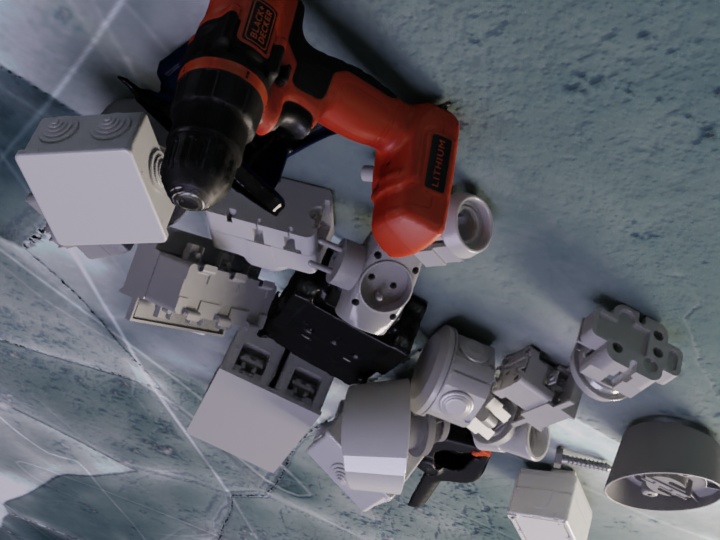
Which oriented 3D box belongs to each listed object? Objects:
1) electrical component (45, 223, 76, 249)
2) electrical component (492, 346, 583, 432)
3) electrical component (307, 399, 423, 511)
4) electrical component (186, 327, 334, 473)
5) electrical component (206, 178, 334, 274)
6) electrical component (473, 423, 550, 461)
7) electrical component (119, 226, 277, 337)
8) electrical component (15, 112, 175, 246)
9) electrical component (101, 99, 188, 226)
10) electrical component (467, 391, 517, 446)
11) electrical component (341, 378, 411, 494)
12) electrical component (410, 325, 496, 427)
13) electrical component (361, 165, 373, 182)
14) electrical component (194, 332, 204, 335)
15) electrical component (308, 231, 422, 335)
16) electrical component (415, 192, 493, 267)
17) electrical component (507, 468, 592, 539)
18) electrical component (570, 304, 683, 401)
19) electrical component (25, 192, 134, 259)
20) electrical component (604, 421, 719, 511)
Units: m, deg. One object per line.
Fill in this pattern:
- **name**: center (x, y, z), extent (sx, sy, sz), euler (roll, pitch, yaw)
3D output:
- **electrical component**: center (-0.258, -0.039, 0.970), extent (0.040, 0.040, 0.046), euler (42, 149, -27)
- **electrical component**: center (0.151, 0.100, 0.922), extent (0.064, 0.042, 0.081), euler (35, 145, -15)
- **electrical component**: center (0.008, 0.172, 1.042), extent (0.099, 0.100, 0.048), euler (47, 133, 0)
- **electrical component**: center (-0.103, 0.133, 1.105), extent (0.105, 0.060, 0.186), euler (26, 147, -5)
- **electrical component**: center (-0.070, -0.037, 0.847), extent (0.089, 0.050, 0.055), euler (15, 146, 12)
- **electrical component**: center (0.140, 0.154, 1.009), extent (0.065, 0.044, 0.044), euler (-1, 141, 39)
- **electrical component**: center (-0.127, 0.015, 0.880), extent (0.063, 0.078, 0.121), euler (20, -179, 31)
- **electrical component**: center (-0.187, -0.067, 0.783), extent (0.100, 0.048, 0.099), euler (-1, 135, 13)
- **electrical component**: center (-0.170, -0.081, 0.830), extent (0.099, 0.064, 0.099), euler (16, 147, 10)
- **electrical component**: center (0.112, 0.129, 0.976), extent (0.055, 0.048, 0.066), euler (42, -177, -38)
- **electrical component**: center (0.018, 0.143, 0.927), extent (0.064, 0.099, 0.099), euler (-2, 142, 10)
- **electrical component**: center (0.078, 0.091, 0.919), extent (0.051, 0.080, 0.080), euler (22, 148, -9)
- **electrical component**: center (0.030, -0.066, 0.761), extent (0.061, 0.035, 0.035), euler (7, 145, 26)
- **electrical component**: center (-0.136, 0.025, 0.980), extent (0.077, 0.047, 0.065), euler (16, 147, 10)
- **electrical component**: center (0.000, 0.000, 0.822), extent (0.079, 0.077, 0.044), euler (22, -167, -16)
- **electrical component**: center (0.063, -0.031, 0.782), extent (0.055, 0.048, 0.066), euler (-5, 139, 47)
- **electrical component**: center (0.195, 0.245, 1.087), extent (0.062, 0.061, 0.096), euler (2, 142, 28)
- **electrical component**: center (0.199, 0.067, 0.832), extent (0.078, 0.058, 0.057), euler (27, 144, -7)
- **electrical component**: center (-0.223, -0.063, 0.891), extent (0.061, 0.061, 0.096), euler (-8, 136, 39)
- **electrical component**: center (0.269, 0.178, 0.943), extent (0.099, 0.064, 0.099), euler (15, 147, 10)
